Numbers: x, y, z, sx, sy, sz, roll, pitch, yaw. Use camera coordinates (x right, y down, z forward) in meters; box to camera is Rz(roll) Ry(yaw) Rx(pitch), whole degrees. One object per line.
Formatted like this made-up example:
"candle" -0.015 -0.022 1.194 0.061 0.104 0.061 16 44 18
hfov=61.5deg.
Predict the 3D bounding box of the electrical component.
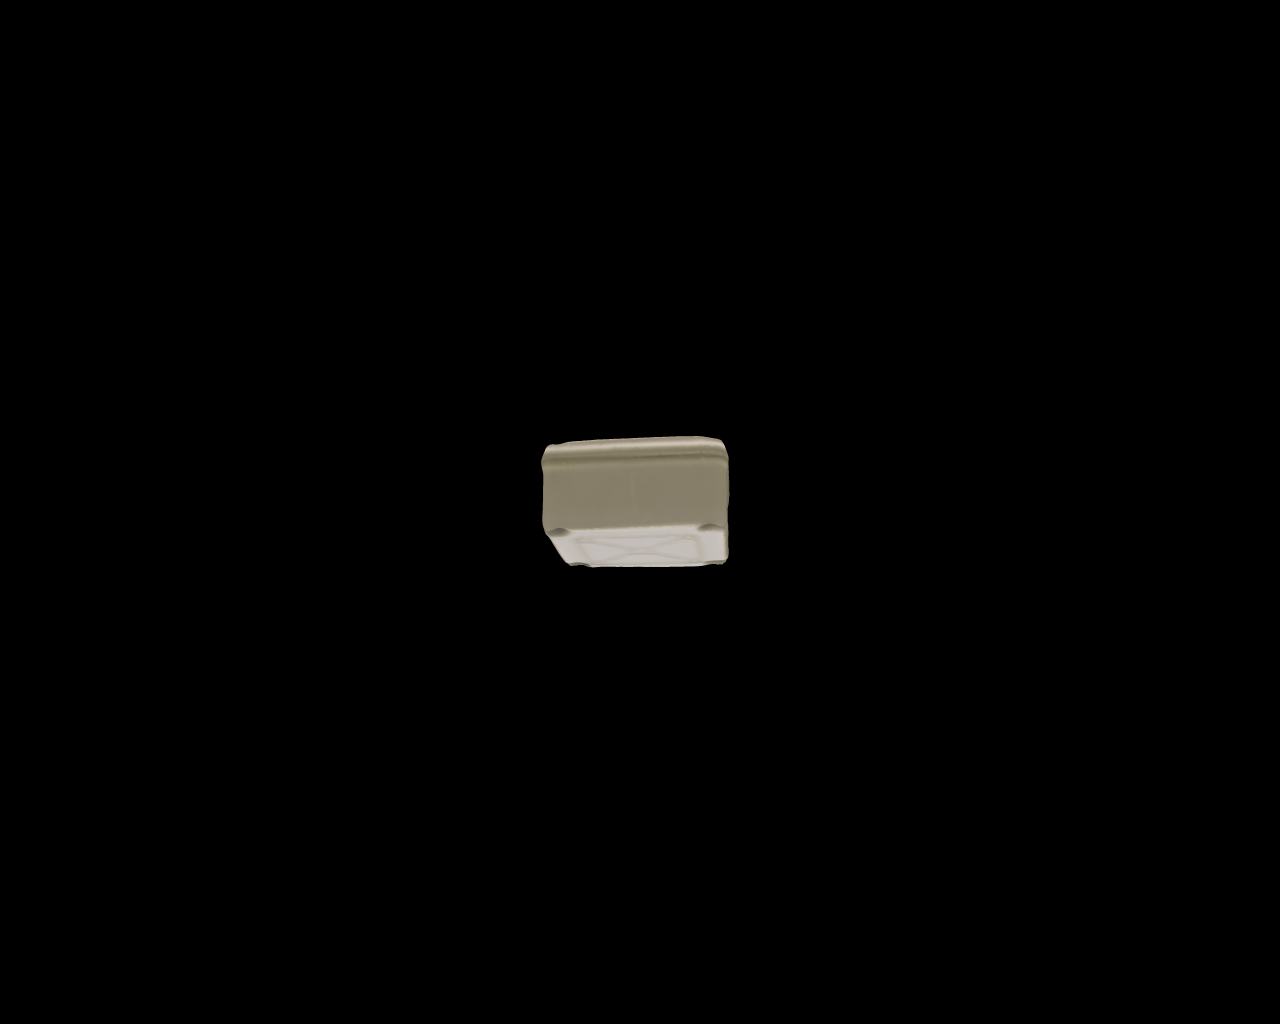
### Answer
"electrical component" 0.001 -0.003 0.650 0.109 0.056 0.108 -1 -15 5
